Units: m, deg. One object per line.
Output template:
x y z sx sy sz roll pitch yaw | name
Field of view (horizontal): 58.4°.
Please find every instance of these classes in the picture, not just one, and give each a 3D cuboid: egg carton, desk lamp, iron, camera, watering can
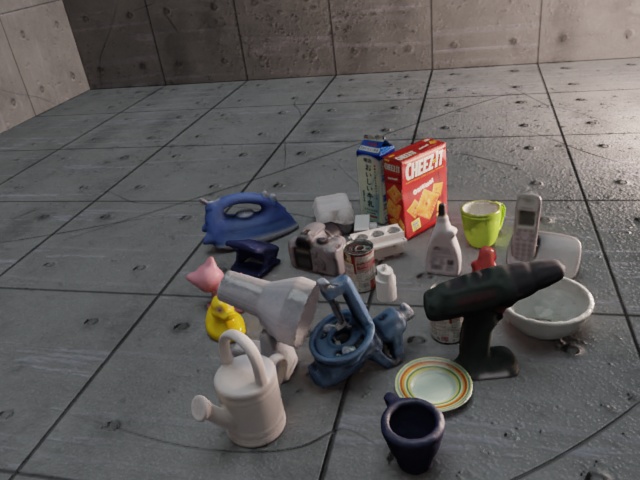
0.038 -0.071 1.538 0.107 0.069 0.150 -10 29 -4 | egg carton
-0.094 0.154 1.019 0.202 0.214 0.118 4 31 20 | desk lamp
-0.190 -0.068 1.512 0.258 0.142 0.118 -12 30 -9 | iron
0.013 0.005 1.376 0.142 0.101 0.137 11 34 30 | camera
-0.121 0.231 0.908 0.100 0.194 0.173 5 32 22 | watering can

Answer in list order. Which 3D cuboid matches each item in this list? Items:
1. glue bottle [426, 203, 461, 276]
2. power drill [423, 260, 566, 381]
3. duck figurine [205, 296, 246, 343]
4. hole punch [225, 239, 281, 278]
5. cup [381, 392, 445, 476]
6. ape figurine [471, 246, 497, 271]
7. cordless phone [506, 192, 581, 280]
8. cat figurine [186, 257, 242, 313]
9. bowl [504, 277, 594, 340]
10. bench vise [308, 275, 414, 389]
0.270 -0.003 1.255 0.078 0.173 0.037 6 32 23 | glue bottle
0.292 0.133 0.972 0.229 0.209 0.075 -7 29 1 | power drill
-0.201 0.152 1.178 0.078 0.086 0.104 -27 34 -30 | duck figurine
-0.162 0.027 1.388 0.108 0.091 0.101 13 35 32 | hole punch
0.130 0.290 0.847 0.092 0.095 0.117 -19 31 -20 | cup
0.357 0.054 1.218 0.076 0.092 0.077 -30 36 -34 | ape figurine
0.472 -0.007 1.204 0.147 0.185 0.094 7 32 24 | cordless phone
-0.220 0.094 1.255 0.127 0.118 0.067 1 30 15 | cat figurine
0.421 0.135 1.076 0.167 0.075 0.167 -6 29 3 | bowl
0.062 0.137 1.007 0.208 0.220 0.121 -30 36 -34 | bench vise
